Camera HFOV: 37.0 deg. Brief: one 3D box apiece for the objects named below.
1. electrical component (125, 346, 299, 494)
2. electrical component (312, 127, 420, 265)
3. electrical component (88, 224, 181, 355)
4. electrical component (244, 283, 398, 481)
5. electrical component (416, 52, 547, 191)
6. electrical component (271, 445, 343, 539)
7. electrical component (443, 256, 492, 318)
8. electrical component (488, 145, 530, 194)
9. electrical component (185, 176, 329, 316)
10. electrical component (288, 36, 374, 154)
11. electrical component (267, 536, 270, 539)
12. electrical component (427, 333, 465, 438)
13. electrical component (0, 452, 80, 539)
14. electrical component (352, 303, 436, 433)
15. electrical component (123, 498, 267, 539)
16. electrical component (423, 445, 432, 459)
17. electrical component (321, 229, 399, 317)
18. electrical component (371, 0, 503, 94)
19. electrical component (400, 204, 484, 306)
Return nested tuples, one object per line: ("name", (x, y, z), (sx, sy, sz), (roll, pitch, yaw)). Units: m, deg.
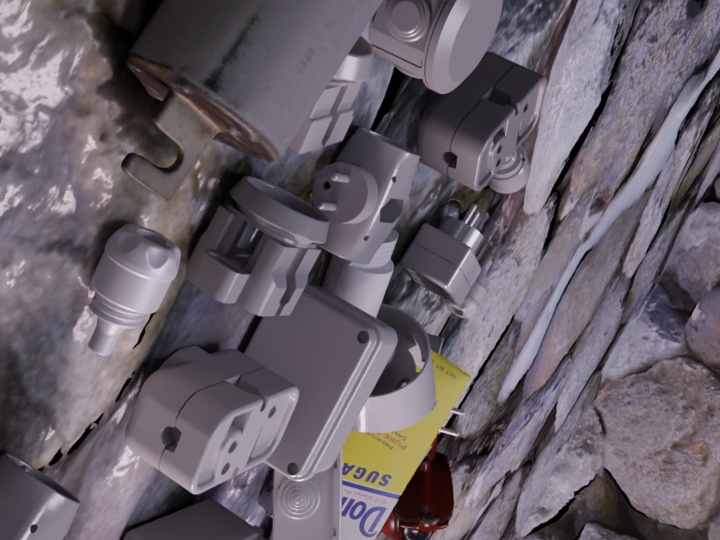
("electrical component", (-0.087, 0.082, 0.617), (0.095, 0.059, 0.053), (-12, 129, -65))
("electrical component", (-0.004, -0.047, 0.665), (0.077, 0.043, 0.079), (-65, 160, 11))
("electrical component", (-0.110, 0.011, 0.502), (0.061, 0.035, 0.035), (-63, 160, 12))
("electrical component", (-0.036, 0.071, 0.698), (0.113, 0.078, 0.057), (-62, 163, 4))
("electrical component", (0.084, -0.109, 0.769), (0.095, 0.059, 0.053), (-48, 157, -32))
("electrical component", (-0.038, 0.155, 0.774), (0.100, 0.048, 0.099), (159, -68, -88))
("electrical component", (0.108, 0.015, 1.037), (0.061, 0.035, 0.035), (-57, 160, -16))
("electrical component", (0.121, -0.093, 0.912), (0.040, 0.040, 0.078), (-59, 160, -5))
("electrical component", (-0.052, -0.013, 0.575), (0.057, 0.058, 0.078), (-61, 160, 10))
("electrical component", (-0.023, -0.096, 0.551), (0.066, 0.048, 0.055), (-28, 150, -56))
("electrical component", (-0.051, 0.263, 0.903), (0.064, 0.099, 0.099), (-19, 135, -53))
("electrical component", (0.054, 0.125, 0.948), (0.052, 0.074, 0.138), (68, 38, -78))
("electrical component", (-0.168, 0.135, 0.516), (0.077, 0.043, 0.079), (-56, 160, -13))
("electrical component", (0.006, 0.072, 0.777), (0.099, 0.099, 0.064), (-46, 149, -35))
("electrical component", (-0.125, 0.219, 0.715), (0.108, 0.056, 0.109), (-65, 160, 11))
("electrical component", (0.019, 0.185, 1.013), (0.096, 0.061, 0.062), (-64, 160, 9))
("electrical component", (0.000, 0.000, 0.739), (0.043, 0.043, 0.081), (-27, 141, -57))
("electrical component", (0.047, -0.150, 0.638), (0.080, 0.051, 0.080), (-49, 158, -29))
("electrical component", (0.078, -0.020, 0.896), (0.076, 0.047, 0.065), (-58, 160, -6))
